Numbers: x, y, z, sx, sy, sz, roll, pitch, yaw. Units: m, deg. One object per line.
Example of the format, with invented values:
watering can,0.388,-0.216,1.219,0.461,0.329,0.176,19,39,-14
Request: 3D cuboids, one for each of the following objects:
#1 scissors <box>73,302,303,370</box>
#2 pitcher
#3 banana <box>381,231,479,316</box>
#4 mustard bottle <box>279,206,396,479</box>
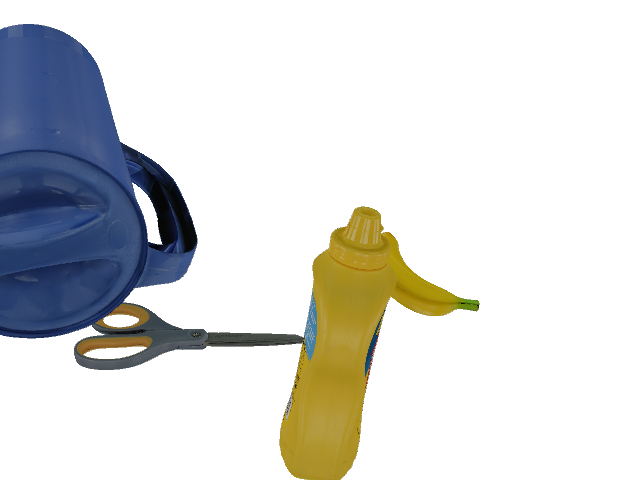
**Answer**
scissors,-0.125,0.080,0.976,0.201,0.016,0.096,-8,34,-15
pitcher,-0.185,-0.053,0.729,0.145,0.149,0.243,-26,35,3
banana,0.096,0.040,1.199,0.069,0.037,0.198,3,24,-30
mustard bottle,0.014,0.066,0.740,0.058,0.192,0.096,11,25,1
